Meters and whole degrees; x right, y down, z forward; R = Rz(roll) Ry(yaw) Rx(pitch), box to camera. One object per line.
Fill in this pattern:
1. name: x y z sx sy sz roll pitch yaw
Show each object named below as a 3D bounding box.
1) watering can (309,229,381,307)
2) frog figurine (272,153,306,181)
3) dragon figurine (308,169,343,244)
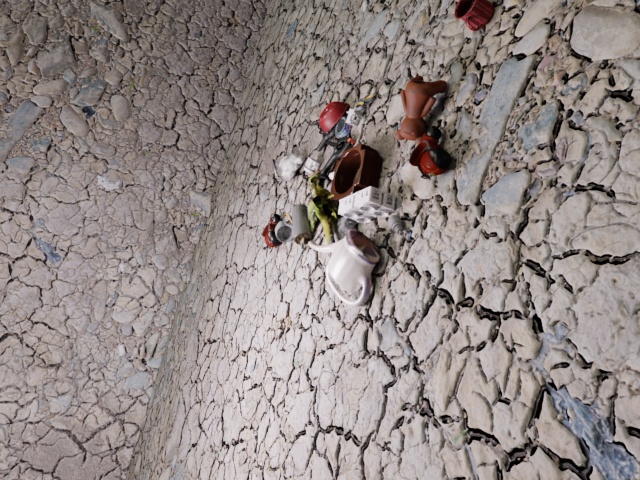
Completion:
1. watering can: 0.079 0.056 1.722 0.220 0.104 0.354 -58 47 26
2. frog figurine: -0.135 -0.357 2.469 0.159 0.120 0.141 -21 35 12
3. dragon figurine: 0.006 -0.102 2.036 0.239 0.122 0.416 126 142 -67
